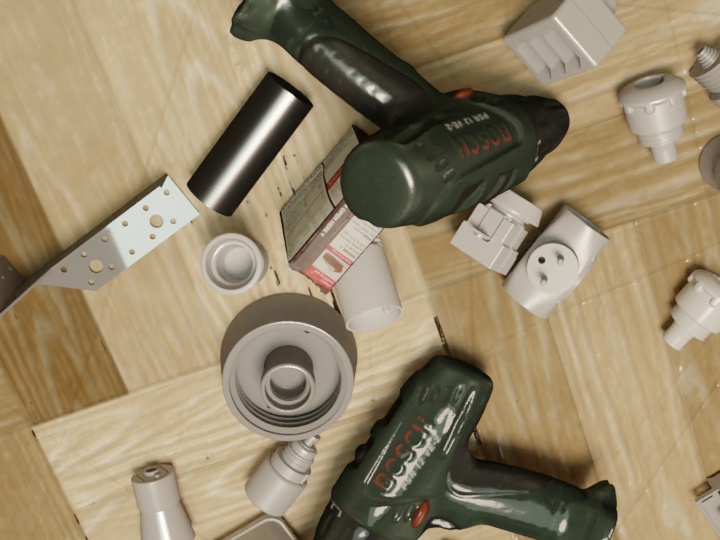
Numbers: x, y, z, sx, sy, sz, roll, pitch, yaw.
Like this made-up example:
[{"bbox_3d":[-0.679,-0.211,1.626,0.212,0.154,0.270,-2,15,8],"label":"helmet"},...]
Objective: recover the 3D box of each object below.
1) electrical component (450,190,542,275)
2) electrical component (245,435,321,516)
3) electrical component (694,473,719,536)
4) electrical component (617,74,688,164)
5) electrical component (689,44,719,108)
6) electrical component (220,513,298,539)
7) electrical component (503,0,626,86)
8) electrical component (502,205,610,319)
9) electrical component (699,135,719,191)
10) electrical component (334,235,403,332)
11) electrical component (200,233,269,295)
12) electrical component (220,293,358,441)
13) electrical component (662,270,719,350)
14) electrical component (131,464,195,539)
[{"bbox_3d":[0.102,-0.031,0.793,0.048,0.066,0.055,35,98,23],"label":"electrical component"},{"bbox_3d":[-0.058,0.160,0.857,0.040,0.040,0.078,34,104,-13],"label":"electrical component"},{"bbox_3d":[0.321,0.187,0.872,0.081,0.063,0.042,-35,106,9],"label":"electrical component"},{"bbox_3d":[0.216,-0.108,0.778,0.048,0.048,0.062,-19,116,4],"label":"electrical component"},{"bbox_3d":[0.274,-0.133,0.772,0.081,0.043,0.043,35,104,-13],"label":"electrical component"},{"bbox_3d":[-0.095,0.260,0.880,0.113,0.057,0.078,-31,107,8],"label":"electrical component"},{"bbox_3d":[0.151,-0.175,0.745,0.047,0.066,0.076,45,72,-15],"label":"electrical component"},{"bbox_3d":[0.143,-0.003,0.791,0.044,0.079,0.077,38,104,5],"label":"electrical component"},{"bbox_3d":[0.279,-0.073,0.786,0.045,0.055,0.045,-1,109,-2],"label":"electrical component"},{"bbox_3d":[0.000,0.000,0.794,0.043,0.043,0.081,-18,66,3],"label":"electrical component"},{"bbox_3d":[-0.088,-0.005,0.785,0.044,0.065,0.044,0,91,4],"label":"electrical component"},{"bbox_3d":[-0.054,0.078,0.818,0.108,0.060,0.108,-1,109,-3],"label":"electrical component"},{"bbox_3d":[0.260,0.034,0.829,0.048,0.048,0.062,33,111,-13],"label":"electrical component"},{"bbox_3d":[-0.160,0.189,0.862,0.044,0.044,0.065,-10,104,1],"label":"electrical component"}]
